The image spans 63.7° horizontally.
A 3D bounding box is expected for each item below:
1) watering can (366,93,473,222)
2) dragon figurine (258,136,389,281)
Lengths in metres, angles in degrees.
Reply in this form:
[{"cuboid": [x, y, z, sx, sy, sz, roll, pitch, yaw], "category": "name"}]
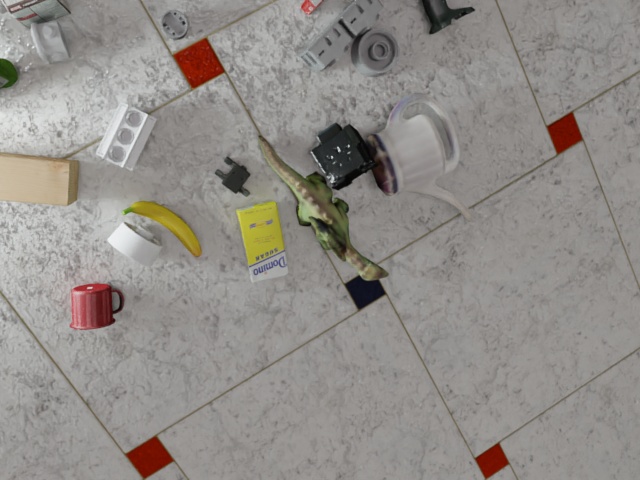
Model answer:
[{"cuboid": [0.237, -0.168, 1.225, 0.225, 0.105, 0.344, -23, 103, -7], "category": "watering can"}, {"cuboid": [0.003, -0.057, 1.126, 0.122, 0.246, 0.406, -43, 108, 4], "category": "dragon figurine"}]
